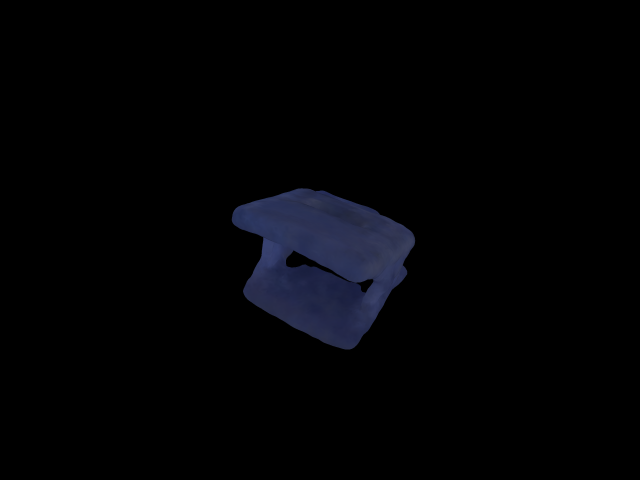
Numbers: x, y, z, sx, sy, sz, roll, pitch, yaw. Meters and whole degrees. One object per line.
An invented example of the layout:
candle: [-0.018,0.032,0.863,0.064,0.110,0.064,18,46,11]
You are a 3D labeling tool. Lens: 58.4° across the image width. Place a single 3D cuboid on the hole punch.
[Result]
hole punch: [0.004,0.001,0.400,0.108,0.091,0.101,24,50,22]
